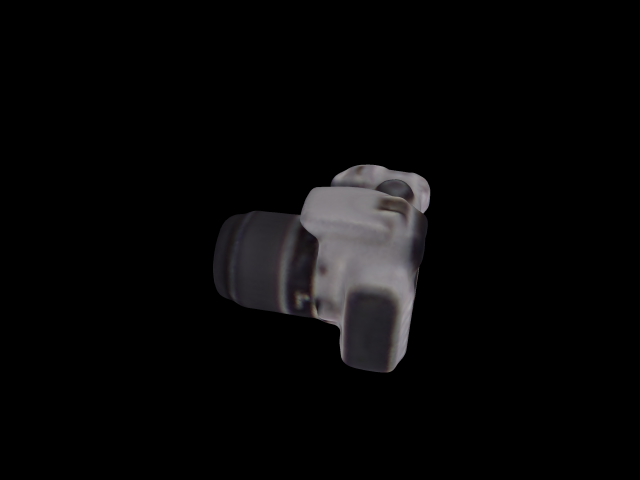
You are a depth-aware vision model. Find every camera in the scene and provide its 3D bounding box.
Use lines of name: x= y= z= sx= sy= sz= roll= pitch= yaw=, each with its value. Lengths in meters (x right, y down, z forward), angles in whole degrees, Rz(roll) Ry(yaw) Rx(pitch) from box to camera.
camera: x=0.004 y=0.001 z=0.400 sx=0.136 sy=0.101 sz=0.143 roll=7 pitch=39 yaw=9
